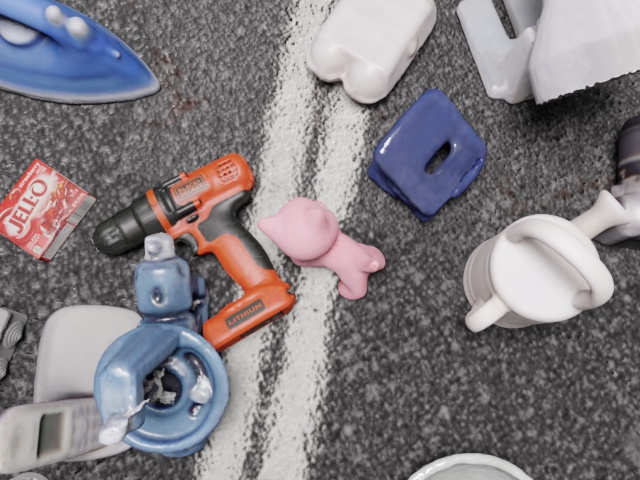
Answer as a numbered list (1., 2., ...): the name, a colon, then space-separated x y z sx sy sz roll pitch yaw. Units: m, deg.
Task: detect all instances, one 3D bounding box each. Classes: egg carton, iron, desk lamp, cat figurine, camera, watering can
1. egg carton: 0.059 -0.229 0.643 0.107 0.069 0.150 31 81 6
2. iron: -0.308 -0.229 0.609 0.258 0.141 0.119 17 80 4
3. desk lamp: 0.229 -0.213 0.565 0.118 0.213 0.203 -18 80 -3
4. cat figurine: 0.005 0.002 0.575 0.127 0.118 0.067 30 81 6
5. camera: 0.368 -0.061 0.592 0.143 0.101 0.137 5 79 2
6. watering can: 0.207 0.021 0.531 0.101 0.194 0.173 28 81 6

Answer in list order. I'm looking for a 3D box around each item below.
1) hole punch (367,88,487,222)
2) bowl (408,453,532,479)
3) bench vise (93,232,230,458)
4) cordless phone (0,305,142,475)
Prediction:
1. hole punch: 0.117 -0.088 0.605 0.101 0.091 0.109 40 82 8
2. bowl: 0.138 0.284 0.543 0.167 0.075 0.167 0 79 1
3. bench vise: -0.157 0.098 0.507 0.121 0.220 0.207 -23 80 -3
4. cordless phone: -0.227 0.130 0.519 0.094 0.185 0.147 -3 79 0
